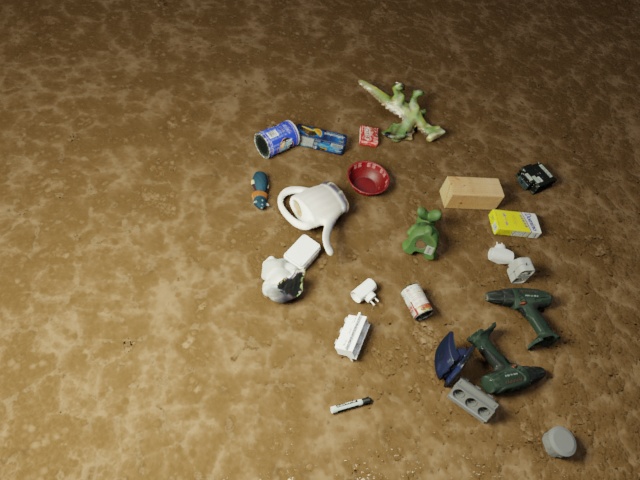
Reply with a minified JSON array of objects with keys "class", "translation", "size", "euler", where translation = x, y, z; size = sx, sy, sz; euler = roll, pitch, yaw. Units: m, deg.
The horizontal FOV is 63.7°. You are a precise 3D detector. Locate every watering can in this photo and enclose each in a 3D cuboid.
[{"class":"watering can","translation":[0.005,-0.088,1.751],"size":[0.226,0.101,0.353],"euler":[-26,51,-26]}]

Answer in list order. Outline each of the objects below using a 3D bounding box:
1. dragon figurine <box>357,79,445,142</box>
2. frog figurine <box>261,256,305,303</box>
[{"class":"dragon figurine","translation":[0.323,-0.518,2.137],"size":[0.410,0.119,0.248],"euler":[17,62,3]},{"class":"frog figurine","translation":[-0.130,0.123,1.611],"size":[0.160,0.120,0.139],"euler":[17,54,46]}]
